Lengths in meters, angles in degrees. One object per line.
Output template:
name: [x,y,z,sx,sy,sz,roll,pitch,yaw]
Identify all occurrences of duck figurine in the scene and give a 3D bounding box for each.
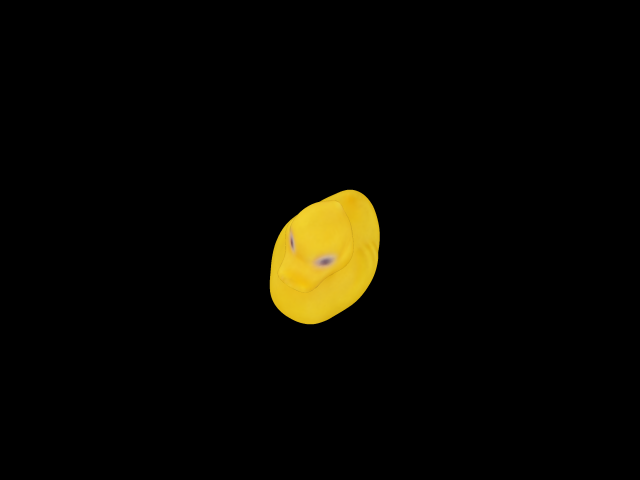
duck figurine: [0.004,0.001,0.400,0.077,0.086,0.105,30,70,12]
